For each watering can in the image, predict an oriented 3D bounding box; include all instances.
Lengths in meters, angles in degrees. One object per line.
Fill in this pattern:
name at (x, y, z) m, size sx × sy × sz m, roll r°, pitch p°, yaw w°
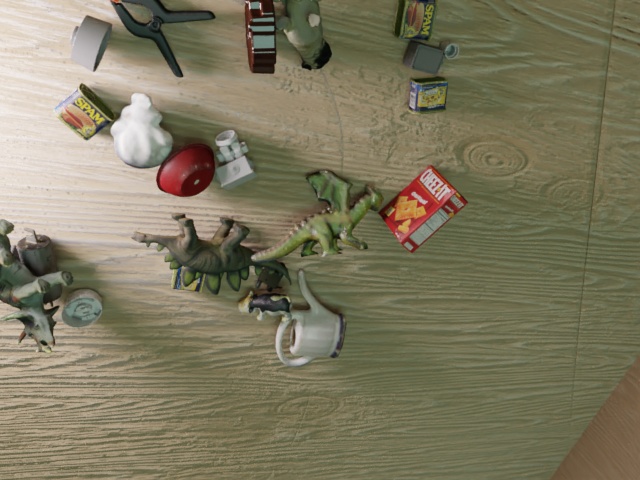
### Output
watering can at (-0.017, 0.261, 1.643) m, size 0.224 × 0.343 × 0.106 m, roll 8°, pitch 20°, yaw -20°

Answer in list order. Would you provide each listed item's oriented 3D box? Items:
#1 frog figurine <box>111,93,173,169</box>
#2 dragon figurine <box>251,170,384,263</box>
frog figurine at (-0.404, -0.248, 1.185) m, size 0.137 × 0.156 × 0.125 m, roll 21°, pitch 36°, yaw -8°
dragon figurine at (0.004, -0.072, 1.435) m, size 0.411 × 0.242 × 0.122 m, roll -6°, pitch 5°, yaw -22°
